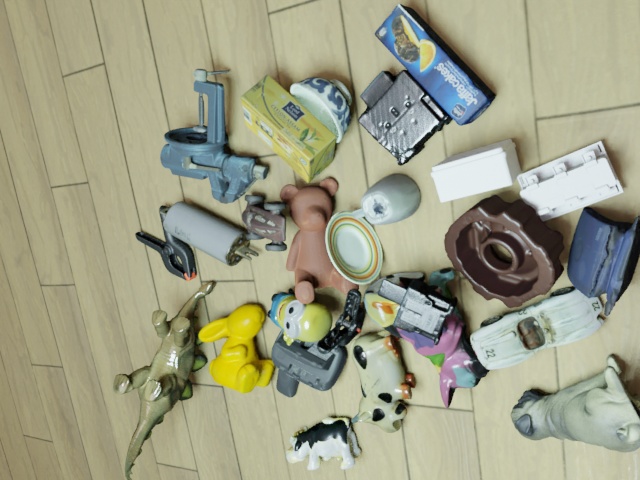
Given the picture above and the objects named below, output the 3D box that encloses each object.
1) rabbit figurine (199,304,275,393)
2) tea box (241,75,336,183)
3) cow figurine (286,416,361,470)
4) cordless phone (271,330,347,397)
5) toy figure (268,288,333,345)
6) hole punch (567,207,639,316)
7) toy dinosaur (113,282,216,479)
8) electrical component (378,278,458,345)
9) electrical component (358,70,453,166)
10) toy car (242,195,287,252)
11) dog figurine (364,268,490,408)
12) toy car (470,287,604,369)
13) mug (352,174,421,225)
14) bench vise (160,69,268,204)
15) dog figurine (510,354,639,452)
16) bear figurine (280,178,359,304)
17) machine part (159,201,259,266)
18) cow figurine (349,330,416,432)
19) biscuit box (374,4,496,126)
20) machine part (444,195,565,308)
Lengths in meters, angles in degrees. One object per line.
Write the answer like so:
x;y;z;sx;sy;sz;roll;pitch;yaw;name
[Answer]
-0.166;0.213;1.127;0.163;0.122;0.173;16;97;33;rabbit figurine
-0.055;-0.192;0.938;0.170;0.098;0.068;43;76;9;tea box
-0.005;0.414;1.105;0.167;0.068;0.098;-13;92;27;cow figurine
-0.032;0.269;1.085;0.147;0.089;0.184;23;125;20;cordless phone
-0.041;0.138;1.006;0.180;0.089;0.082;-175;74;-70;toy figure
0.397;0.018;0.758;0.092;0.116;0.142;21;113;30;hole punch
-0.334;0.302;1.152;0.105;0.198;0.471;25;82;21;toy dinosaur
0.143;0.099;0.825;0.119;0.048;0.074;27;112;14;electrical component
0.130;-0.205;0.867;0.134;0.058;0.115;48;118;8;electrical component
-0.105;-0.033;0.985;0.202;0.053;0.089;-154;64;-66;toy car
0.183;0.169;0.917;0.192;0.108;0.219;-9;102;29;dog figurine
0.334;0.135;0.828;0.202;0.056;0.073;-24;91;9;toy car
0.101;-0.061;0.893;0.110;0.107;0.080;-14;95;28;mug
-0.202;-0.194;1.011;0.224;0.129;0.240;17;119;24;bench vise
0.380;0.274;0.806;0.190;0.172;0.121;-33;76;24;dog figurine
-0.003;-0.004;0.959;0.120;0.132;0.195;-7;109;-10;bear figurine
-0.233;-0.014;1.101;0.243;0.079;0.079;26;115;19;machine part
0.108;0.267;0.995;0.127;0.085;0.194;-14;99;24;cow figurine
0.176;-0.266;0.822;0.203;0.063;0.059;49;121;8;biscuit box
0.278;0.017;0.817;0.180;0.056;0.179;32;141;29;machine part
